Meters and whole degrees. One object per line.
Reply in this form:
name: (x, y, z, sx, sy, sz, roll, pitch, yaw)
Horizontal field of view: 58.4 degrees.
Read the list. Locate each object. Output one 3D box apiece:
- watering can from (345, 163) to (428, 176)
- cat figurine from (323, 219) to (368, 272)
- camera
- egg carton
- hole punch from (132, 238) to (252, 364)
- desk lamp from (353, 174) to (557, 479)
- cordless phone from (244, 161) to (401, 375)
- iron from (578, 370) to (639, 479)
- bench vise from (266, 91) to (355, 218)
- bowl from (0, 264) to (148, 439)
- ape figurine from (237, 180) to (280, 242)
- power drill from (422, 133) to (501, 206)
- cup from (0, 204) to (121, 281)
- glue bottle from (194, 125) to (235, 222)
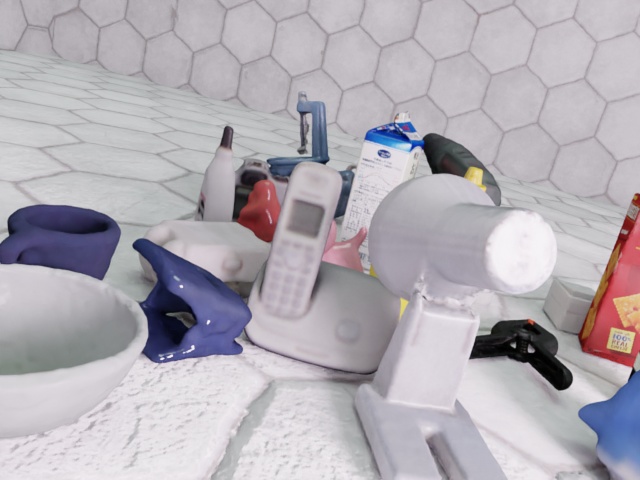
watering can: (0.130, -0.117, 1.100, 0.172, 0.194, 0.101, 16, 17, 7)
cat figurine: (0.007, 0.003, 0.743, 0.128, 0.118, 0.067, 5, 19, -29)
camera: (-0.101, -0.089, 0.982, 0.143, 0.101, 0.136, 11, 17, -11)
egg carton: (-0.125, 0.023, 0.651, 0.151, 0.069, 0.107, 1, 21, -37)
hole punch: (-0.121, 0.050, 0.529, 0.101, 0.091, 0.108, 0, 21, -39)
desk lamp: (0.106, 0.060, 0.467, 0.118, 0.213, 0.203, 10, 17, -13)
cordless phone: (0.013, 0.027, 0.550, 0.147, 0.185, 0.094, 15, 17, 2)
iron: (0.338, 0.170, 0.426, 0.119, 0.141, 0.257, 3, 20, -32)
bench vise: (-0.001, -0.159, 1.085, 0.207, 0.220, 0.121, 15, 17, 2)
bowl: (-0.206, 0.081, 0.386, 0.167, 0.075, 0.167, 13, 17, -4)
ape figurine: (-0.089, -0.048, 0.876, 0.078, 0.092, 0.075, -3, 23, -44)
power drill: (0.202, -0.058, 0.943, 0.076, 0.208, 0.229, 7, 18, -21)
cup: (-0.235, 0.028, 0.502, 0.091, 0.095, 0.118, 17, 17, 9)
glue bottle: (-0.134, -0.064, 0.746, 0.037, 0.173, 0.078, 5, 19, -29)
